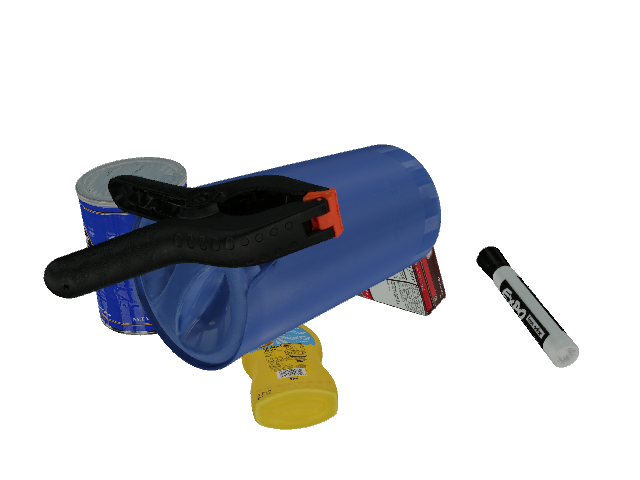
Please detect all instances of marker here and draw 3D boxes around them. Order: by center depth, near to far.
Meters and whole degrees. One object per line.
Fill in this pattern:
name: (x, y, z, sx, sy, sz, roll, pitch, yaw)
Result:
marker: (0.138, 0.041, 0.726, 0.020, 0.020, 0.121, 0, 33, -21)

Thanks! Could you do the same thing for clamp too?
clamp: (-0.076, -0.004, 0.627, 0.172, 0.039, 0.120, -2, 37, 24)

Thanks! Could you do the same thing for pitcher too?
pitcher: (-0.025, 0.002, 0.848, 0.242, 0.145, 0.149, -21, 44, -42)

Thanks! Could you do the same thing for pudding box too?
pudding box: (0.057, 0.016, 1.010, 0.114, 0.090, 0.039, 14, 45, 38)

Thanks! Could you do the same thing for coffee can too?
coffee can: (-0.170, 0.004, 1.017, 0.103, 0.140, 0.103, -4, 27, 2)

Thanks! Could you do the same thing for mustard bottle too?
mustard bottle: (-0.043, 0.142, 1.256, 0.096, 0.058, 0.192, -7, 30, -8)
